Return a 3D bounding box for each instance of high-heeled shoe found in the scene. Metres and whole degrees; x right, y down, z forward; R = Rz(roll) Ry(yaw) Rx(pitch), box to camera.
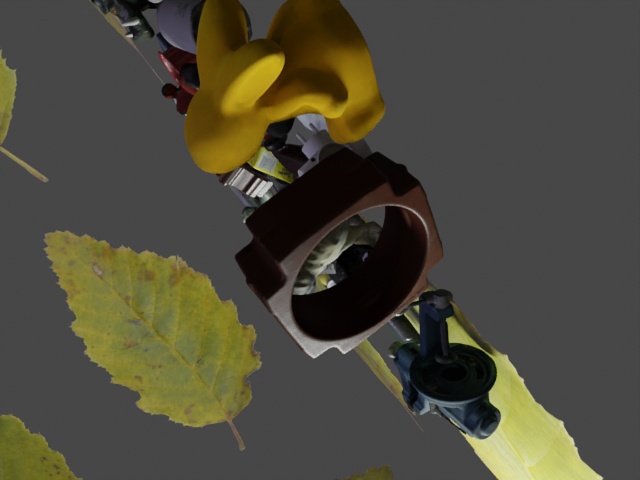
[{"bbox_3d":[0.064,0.040,0.799,0.145,0.086,0.248,31,-176,14],"label":"high-heeled shoe"}]

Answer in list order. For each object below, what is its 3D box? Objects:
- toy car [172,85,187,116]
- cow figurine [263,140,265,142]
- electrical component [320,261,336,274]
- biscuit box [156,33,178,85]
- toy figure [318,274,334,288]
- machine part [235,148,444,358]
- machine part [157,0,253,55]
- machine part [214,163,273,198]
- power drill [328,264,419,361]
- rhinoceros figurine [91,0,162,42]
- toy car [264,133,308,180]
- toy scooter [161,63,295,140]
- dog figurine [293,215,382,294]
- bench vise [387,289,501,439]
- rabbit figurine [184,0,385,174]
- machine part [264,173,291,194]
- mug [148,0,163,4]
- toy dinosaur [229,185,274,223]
[{"bbox_3d":[-0.216,-0.252,1.021,0.056,0.073,0.201,53,-177,12],"label":"toy car"},{"bbox_3d":[-0.119,-0.212,0.811,0.098,0.068,0.167,39,171,27],"label":"cow figurine"},{"bbox_3d":[-0.002,-0.003,0.942,0.134,0.058,0.115,75,-164,-66],"label":"electrical component"},{"bbox_3d":[-0.240,-0.323,0.990,0.063,0.059,0.202,52,172,3],"label":"biscuit box"},{"bbox_3d":[0.063,0.109,1.158,0.089,0.082,0.180,10,151,47],"label":"toy figure"},{"bbox_3d":[0.025,0.016,0.588,0.087,0.201,0.200,45,170,43],"label":"machine part"},{"bbox_3d":[-0.153,-0.275,0.687,0.243,0.079,0.079,41,167,53],"label":"machine part"},{"bbox_3d":[-0.179,-0.160,1.150,0.179,0.056,0.179,36,-164,-12],"label":"machine part"},{"bbox_3d":[0.119,0.131,1.003,0.207,0.086,0.232,59,162,-14],"label":"power drill"},{"bbox_3d":[-0.312,-0.408,0.839,0.190,0.112,0.073,61,167,-12],"label":"rhinoceros figurine"},{"bbox_3d":[-0.007,-0.106,0.739,0.089,0.053,0.202,44,173,-34],"label":"toy car"},{"bbox_3d":[-0.129,-0.183,0.708,0.135,0.075,0.183,7,175,37],"label":"toy scooter"},{"bbox_3d":[-0.024,-0.002,0.805,0.121,0.190,0.172,54,172,-20],"label":"dog figurine"},{"bbox_3d":[0.172,0.165,0.787,0.224,0.129,0.240,-126,22,-60],"label":"bench vise"},{"bbox_3d":[-0.042,-0.124,0.455,0.122,0.173,0.162,52,176,19],"label":"rabbit figurine"},{"bbox_3d":[-0.050,-0.085,1.000,0.138,0.039,0.084,41,-179,-21],"label":"machine part"},{"bbox_3d":[-0.244,-0.383,0.735,0.107,0.081,0.110,42,171,-38],"label":"mug"},{"bbox_3d":[-0.135,-0.049,1.445,0.404,0.131,0.192,57,171,0],"label":"toy dinosaur"}]
